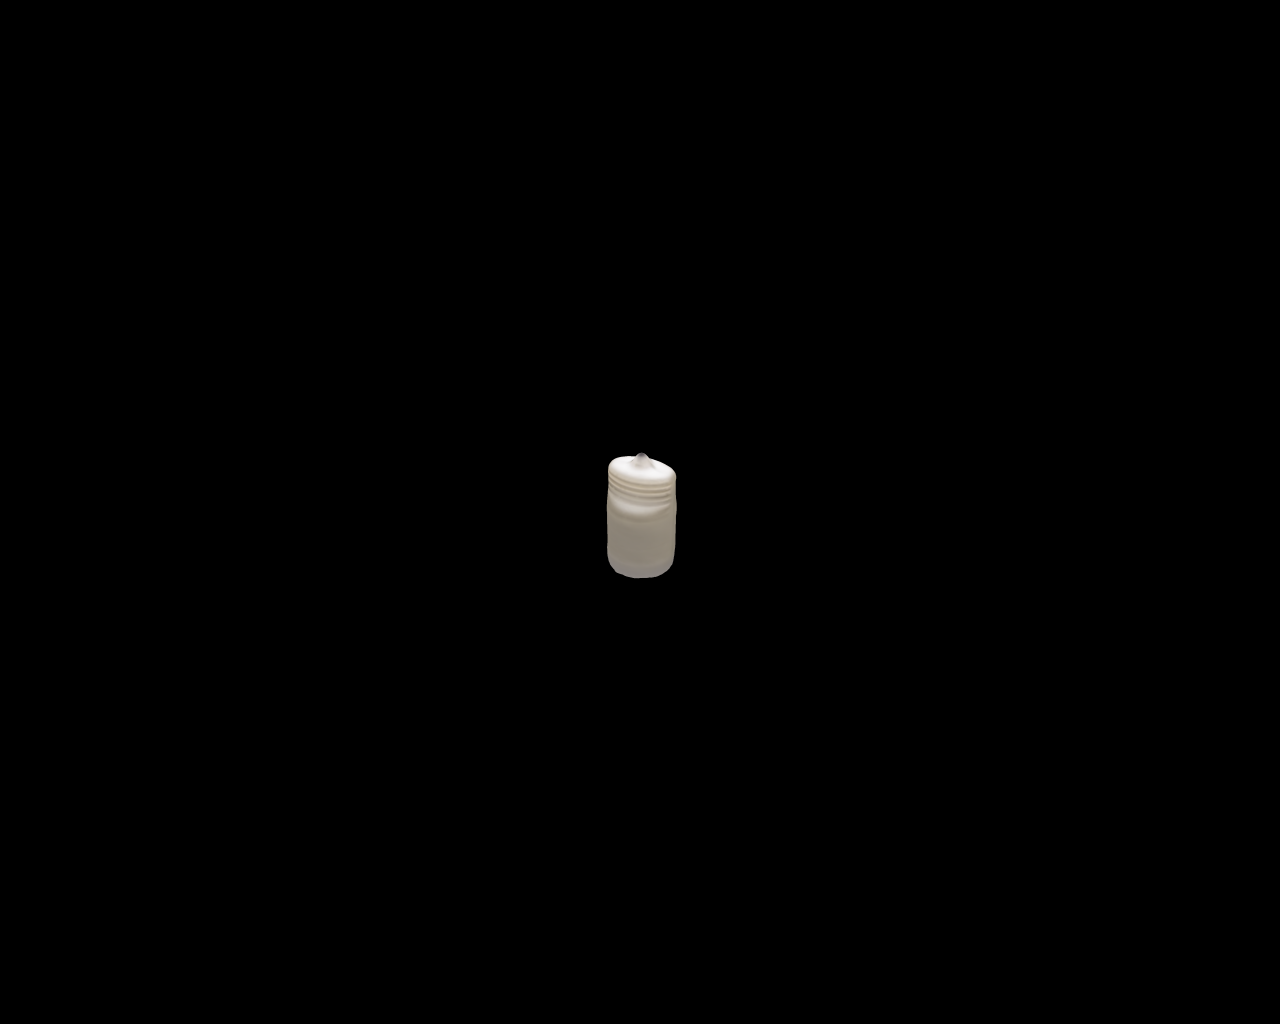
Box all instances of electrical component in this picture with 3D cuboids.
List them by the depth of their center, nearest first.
[{"bbox_3d":[0.001,-0.003,0.650,0.043,0.080,0.043,0,36,0],"label":"electrical component"}]
